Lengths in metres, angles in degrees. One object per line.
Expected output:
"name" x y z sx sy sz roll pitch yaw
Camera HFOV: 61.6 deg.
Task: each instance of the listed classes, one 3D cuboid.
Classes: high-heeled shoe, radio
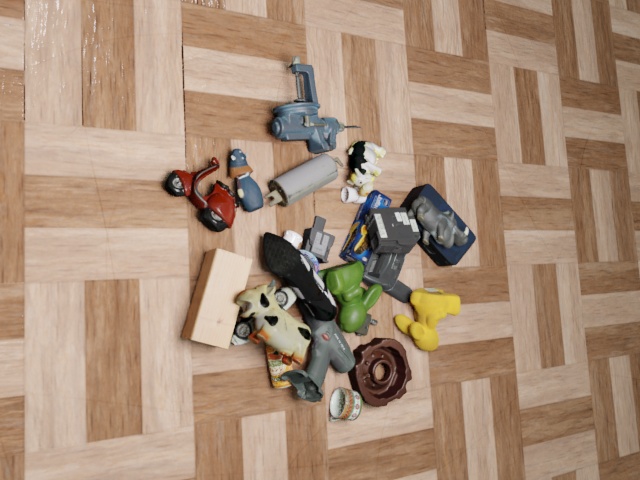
"high-heeled shoe" -0.043 0.085 1.288 0.086 0.145 0.249 -37 64 11
"radio" 0.329 -0.037 1.535 0.229 0.073 0.131 45 67 -14

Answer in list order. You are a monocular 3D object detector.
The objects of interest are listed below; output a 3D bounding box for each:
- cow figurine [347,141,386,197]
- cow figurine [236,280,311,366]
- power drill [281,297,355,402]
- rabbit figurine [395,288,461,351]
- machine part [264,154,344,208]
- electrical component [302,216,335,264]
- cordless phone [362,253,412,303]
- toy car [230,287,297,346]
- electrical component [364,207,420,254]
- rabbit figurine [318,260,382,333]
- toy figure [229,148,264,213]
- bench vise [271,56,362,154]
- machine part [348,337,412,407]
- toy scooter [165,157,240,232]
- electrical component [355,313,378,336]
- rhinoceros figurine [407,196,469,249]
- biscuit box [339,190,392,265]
"cow figurine" 0.112 -0.194 1.425 0.098 0.068 0.167 27 51 -12
"cow figurine" -0.101 0.176 1.188 0.195 0.085 0.127 39 54 -15
"power drill" -0.016 0.266 1.293 0.231 0.086 0.207 53 35 -19
"rabbit figurine" 0.294 0.224 1.462 0.162 0.122 0.173 -4 105 -34
"machine part" -0.040 -0.152 1.357 0.243 0.079 0.079 -33 99 -26
"electrical component" -0.003 -0.004 1.374 0.075 0.048 0.119 25 75 -23
"cordless phone" 0.205 0.082 1.464 0.184 0.089 0.146 35 68 -31
"toy car" -0.142 0.181 1.263 0.202 0.073 0.056 -41 101 -25
"electrical component" 0.189 -0.023 1.377 0.134 0.058 0.115 0 61 -20
"rabbit figurine" 0.072 0.146 1.364 0.159 0.121 0.170 -15 94 -39
"toy figure" -0.183 -0.144 1.293 0.058 0.064 0.154 -22 89 10
"bench vise" -0.028 -0.341 1.363 0.224 0.129 0.240 -9 95 -26
"machine part" 0.156 0.343 1.407 0.179 0.056 0.179 3 84 -26
"toy scooter" -0.253 -0.115 1.246 0.184 0.075 0.135 43 66 -11
"electrical component" 0.109 0.221 1.416 0.094 0.021 0.063 20 75 -24
"rhinoceros figurine" 0.319 -0.042 1.454 0.190 0.073 0.112 37 59 -15
"biscuit box" 0.123 -0.033 1.434 0.063 0.059 0.202 30 71 -20
